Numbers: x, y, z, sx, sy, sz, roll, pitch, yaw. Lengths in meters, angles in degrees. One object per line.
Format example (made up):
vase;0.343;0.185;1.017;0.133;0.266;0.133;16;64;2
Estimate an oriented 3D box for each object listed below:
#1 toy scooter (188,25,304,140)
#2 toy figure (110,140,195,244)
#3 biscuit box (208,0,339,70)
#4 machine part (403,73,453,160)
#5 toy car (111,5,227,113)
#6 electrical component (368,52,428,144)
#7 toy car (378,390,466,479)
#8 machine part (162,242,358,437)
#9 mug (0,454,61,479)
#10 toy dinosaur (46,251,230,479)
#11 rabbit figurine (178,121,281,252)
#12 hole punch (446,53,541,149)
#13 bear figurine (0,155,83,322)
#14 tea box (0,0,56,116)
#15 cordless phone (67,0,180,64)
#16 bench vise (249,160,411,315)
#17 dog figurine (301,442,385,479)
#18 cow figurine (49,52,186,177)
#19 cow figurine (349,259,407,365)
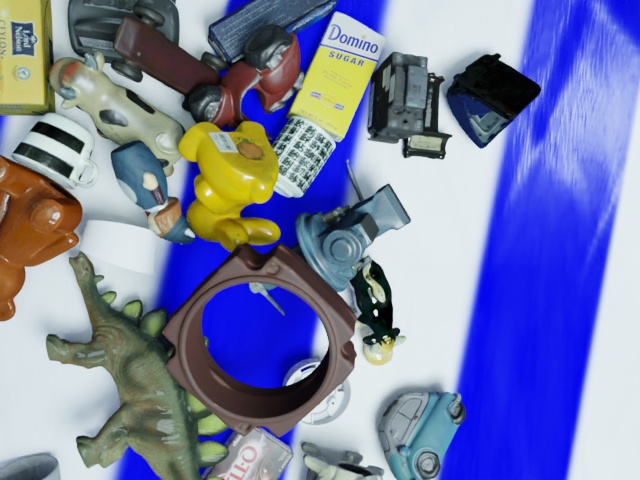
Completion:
toy scooter;-0.087;-0.202;0.762;0.184;0.075;0.135;-43;138;-1
toy figure;-0.216;-0.054;0.702;0.058;0.064;0.154;-21;116;5
biscuit box;-0.066;-0.329;0.798;0.203;0.059;0.062;-35;96;-11
machine part;0.171;-0.199;0.865;0.084;0.039;0.138;1;90;-5
toy car;-0.197;-0.230;0.709;0.053;0.202;0.089;27;96;25
electrical component;0.117;-0.210;0.802;0.058;0.134;0.114;3;90;-13
toy car;0.144;0.289;0.817;0.103;0.109;0.161;32;72;7
machine part;-0.071;0.120;0.653;0.201;0.087;0.201;44;100;-8
mug;-0.390;0.352;0.698;0.109;0.081;0.107;-10;100;-18
toy dinosaur;-0.220;0.228;0.720;0.199;0.105;0.471;-22;89;-14
rabbit figurine;-0.121;-0.056;0.733;0.122;0.173;0.162;-21;69;-50
hole punch;0.268;-0.222;0.860;0.116;0.092;0.142;43;63;13
bear figurine;-0.397;0.006;0.670;0.120;0.132;0.196;42;86;1
tea box;-0.411;-0.254;0.711;0.098;0.068;0.169;-4;89;-13
cordless phone;-0.268;-0.339;0.752;0.147;0.089;0.184;5;77;-12
bench vise;0.004;0.006;0.767;0.241;0.224;0.128;-30;108;19
dog figurine;0.013;0.402;0.750;0.121;0.172;0.190;14;78;-2
cow figurine;-0.267;-0.168;0.713;0.195;0.127;0.085;35;78;-13
cow figurine;0.084;0.111;0.806;0.068;0.098;0.167;-20;93;-20
